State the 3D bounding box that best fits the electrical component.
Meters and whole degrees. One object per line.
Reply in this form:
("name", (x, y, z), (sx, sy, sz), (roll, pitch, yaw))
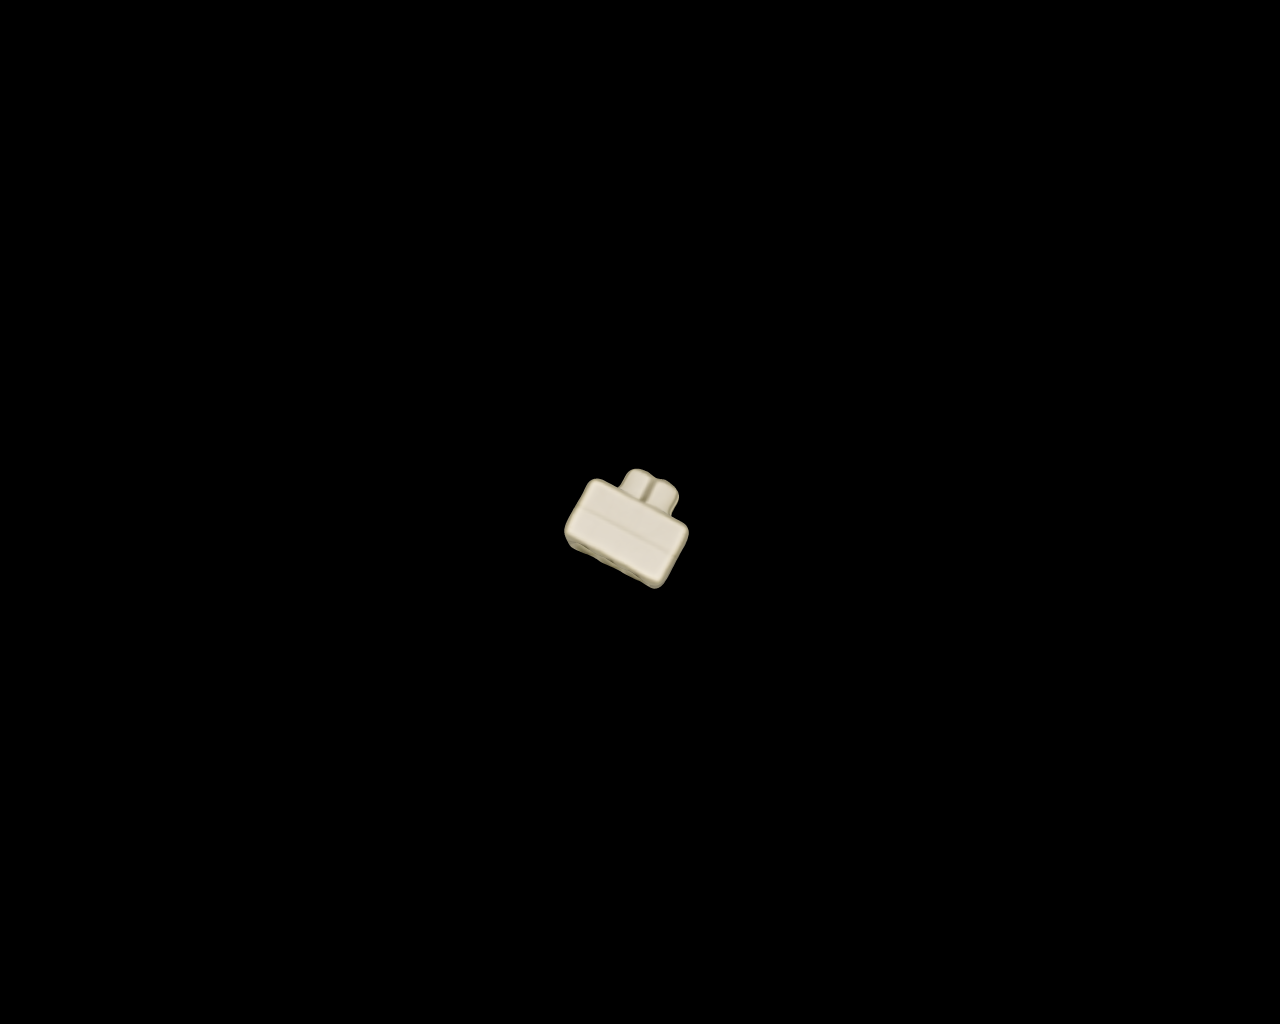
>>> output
("electrical component", (0.001, -0.003, 0.650), (0.066, 0.077, 0.047), (28, -7, 4))
